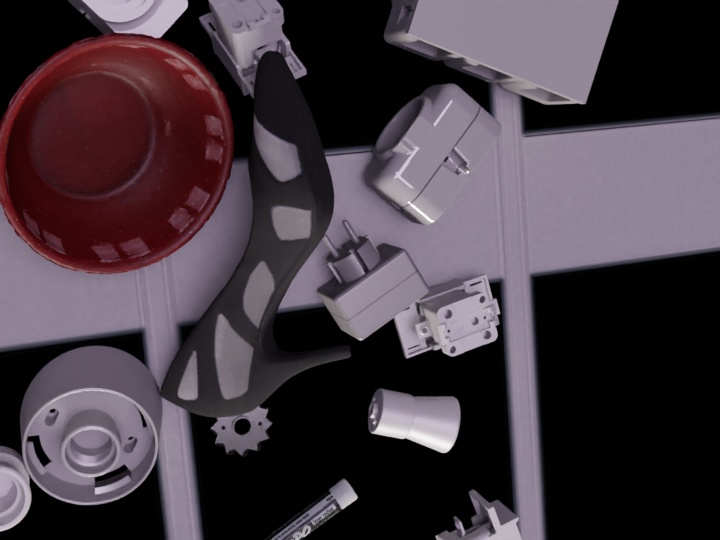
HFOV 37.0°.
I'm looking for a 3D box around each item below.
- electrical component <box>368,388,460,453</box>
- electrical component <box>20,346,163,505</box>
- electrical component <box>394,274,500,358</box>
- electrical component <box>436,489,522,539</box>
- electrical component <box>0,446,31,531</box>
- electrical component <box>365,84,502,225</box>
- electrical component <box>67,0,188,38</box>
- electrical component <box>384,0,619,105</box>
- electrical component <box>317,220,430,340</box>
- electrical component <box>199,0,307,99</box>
[{"bbox_3d":[0.039,0.113,0.828,0.065,0.044,0.044,13,93,-15],"label":"electrical component"},{"bbox_3d":[-0.187,0.110,0.751,0.099,0.064,0.099,-4,111,-12],"label":"electrical component"},{"bbox_3d":[0.070,0.036,0.816,0.081,0.064,0.042,-20,102,-15],"label":"electrical component"},{"bbox_3d":[0.098,0.224,0.862,0.064,0.042,0.081,-24,103,-11],"label":"electrical component"},{"bbox_3d":[-0.246,0.146,0.727,0.045,0.055,0.045,-3,98,-18],"label":"electrical component"},{"bbox_3d":[0.050,-0.089,0.797,0.059,0.054,0.095,38,84,-19],"label":"electrical component"},{"bbox_3d":[-0.164,-0.189,0.710,0.089,0.056,0.050,43,83,-19],"label":"electrical component"},{"bbox_3d":[0.103,-0.189,0.798,0.150,0.062,0.089,17,92,-20],"label":"electrical component"},{"bbox_3d":[0.000,0.000,0.795,0.066,0.047,0.076,-35,107,-11],"label":"electrical component"},{"bbox_3d":[-0.075,-0.161,0.733,0.042,0.063,0.081,-29,65,-13],"label":"electrical component"}]
